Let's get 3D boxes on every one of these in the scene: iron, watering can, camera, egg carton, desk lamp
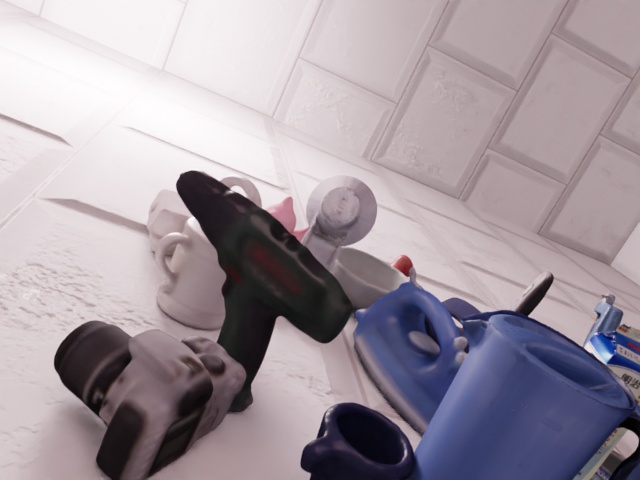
[{"bbox_3d":[0.148,0.151,0.800,0.119,0.141,0.257,17,19,-27],"label":"iron"},{"bbox_3d":[-0.125,0.007,0.739,0.100,0.194,0.173,32,18,18],"label":"watering can"},{"bbox_3d":[-0.157,0.121,0.521,0.136,0.101,0.143,32,18,18],"label":"camera"},{"bbox_3d":[-0.219,-0.024,0.908,0.107,0.069,0.150,19,19,-23],"label":"egg carton"},{"bbox_3d":[0.008,0.003,0.910,0.118,0.213,0.203,27,17,2],"label":"desk lamp"}]

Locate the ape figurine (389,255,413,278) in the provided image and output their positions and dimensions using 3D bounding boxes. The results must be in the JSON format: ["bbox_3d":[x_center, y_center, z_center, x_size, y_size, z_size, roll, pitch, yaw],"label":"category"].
[{"bbox_3d":[0.151,0.072,1.120,0.076,0.092,0.078,23,17,-8],"label":"ape figurine"}]

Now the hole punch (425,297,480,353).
[{"bbox_3d":[0.229,0.156,0.989,0.101,0.091,0.108,9,24,-44],"label":"hole punch"}]

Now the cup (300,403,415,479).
[{"bbox_3d":[0.018,0.212,0.516,0.118,0.095,0.091,9,24,-43],"label":"cup"}]

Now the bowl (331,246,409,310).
[{"bbox_3d":[0.080,0.083,1.017,0.167,0.074,0.167,24,17,-8],"label":"bowl"}]

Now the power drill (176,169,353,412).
[{"bbox_3d":[-0.089,0.064,0.602,0.229,0.208,0.076,30,18,13],"label":"power drill"}]

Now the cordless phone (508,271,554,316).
[{"bbox_3d":[0.378,0.143,1.080,0.094,0.185,0.148,29,17,9],"label":"cordless phone"}]

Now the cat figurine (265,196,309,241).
[{"bbox_3d":[-0.061,-0.020,1.041,0.128,0.117,0.067,12,22,-39],"label":"cat figurine"}]

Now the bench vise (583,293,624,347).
[{"bbox_3d":[0.449,0.206,0.939,0.122,0.219,0.207,20,18,-19],"label":"bench vise"}]
